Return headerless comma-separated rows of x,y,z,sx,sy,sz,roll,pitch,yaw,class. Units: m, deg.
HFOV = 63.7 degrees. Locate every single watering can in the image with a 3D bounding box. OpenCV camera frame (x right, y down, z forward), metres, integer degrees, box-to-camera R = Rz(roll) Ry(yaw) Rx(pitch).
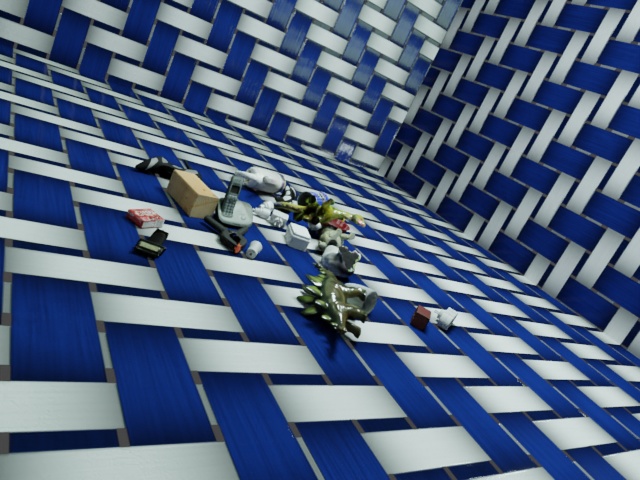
-0.254,-0.274,2.374,0.223,0.104,0.350,11,5,-36,watering can

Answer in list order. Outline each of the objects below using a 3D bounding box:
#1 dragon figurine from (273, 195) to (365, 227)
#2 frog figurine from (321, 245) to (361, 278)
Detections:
0.007,-0.110,2.188,0.412,0.122,0.241,13,-2,34,dragon figurine
0.056,0.079,1.887,0.137,0.123,0.158,-1,-6,-40,frog figurine
